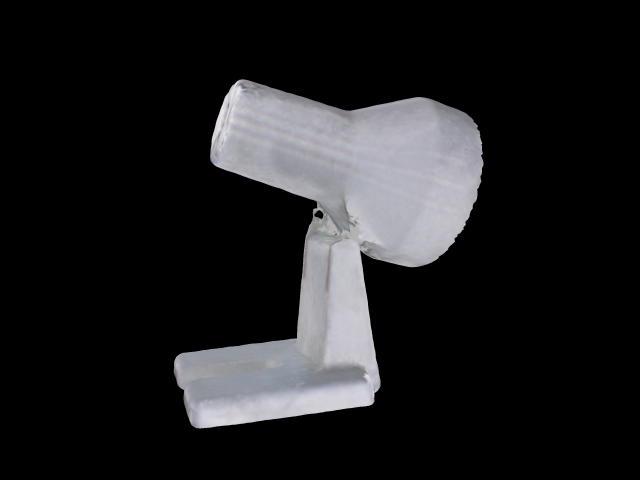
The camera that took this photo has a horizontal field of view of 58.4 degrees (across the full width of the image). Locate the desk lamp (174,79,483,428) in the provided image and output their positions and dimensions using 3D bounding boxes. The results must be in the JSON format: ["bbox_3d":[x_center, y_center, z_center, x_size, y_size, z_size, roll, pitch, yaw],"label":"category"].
[{"bbox_3d":[0.004,0.001,0.400,0.204,0.213,0.117,-3,7,-22],"label":"desk lamp"}]
